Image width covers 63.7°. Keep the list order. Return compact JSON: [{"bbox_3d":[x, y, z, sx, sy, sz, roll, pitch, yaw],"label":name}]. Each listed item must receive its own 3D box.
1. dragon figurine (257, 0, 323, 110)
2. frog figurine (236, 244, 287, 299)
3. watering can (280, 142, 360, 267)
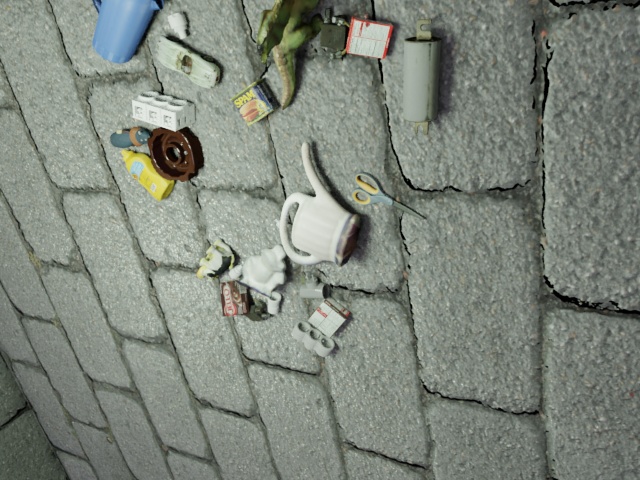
[{"bbox_3d":[-0.087,-0.446,1.109,0.122,0.247,0.401,17,122,14],"label":"dragon figurine"},{"bbox_3d":[-0.159,0.081,1.547,0.138,0.122,0.159,28,91,23],"label":"frog figurine"},{"bbox_3d":[0.004,-0.068,1.353,0.225,0.106,0.340,22,120,15],"label":"watering can"}]
